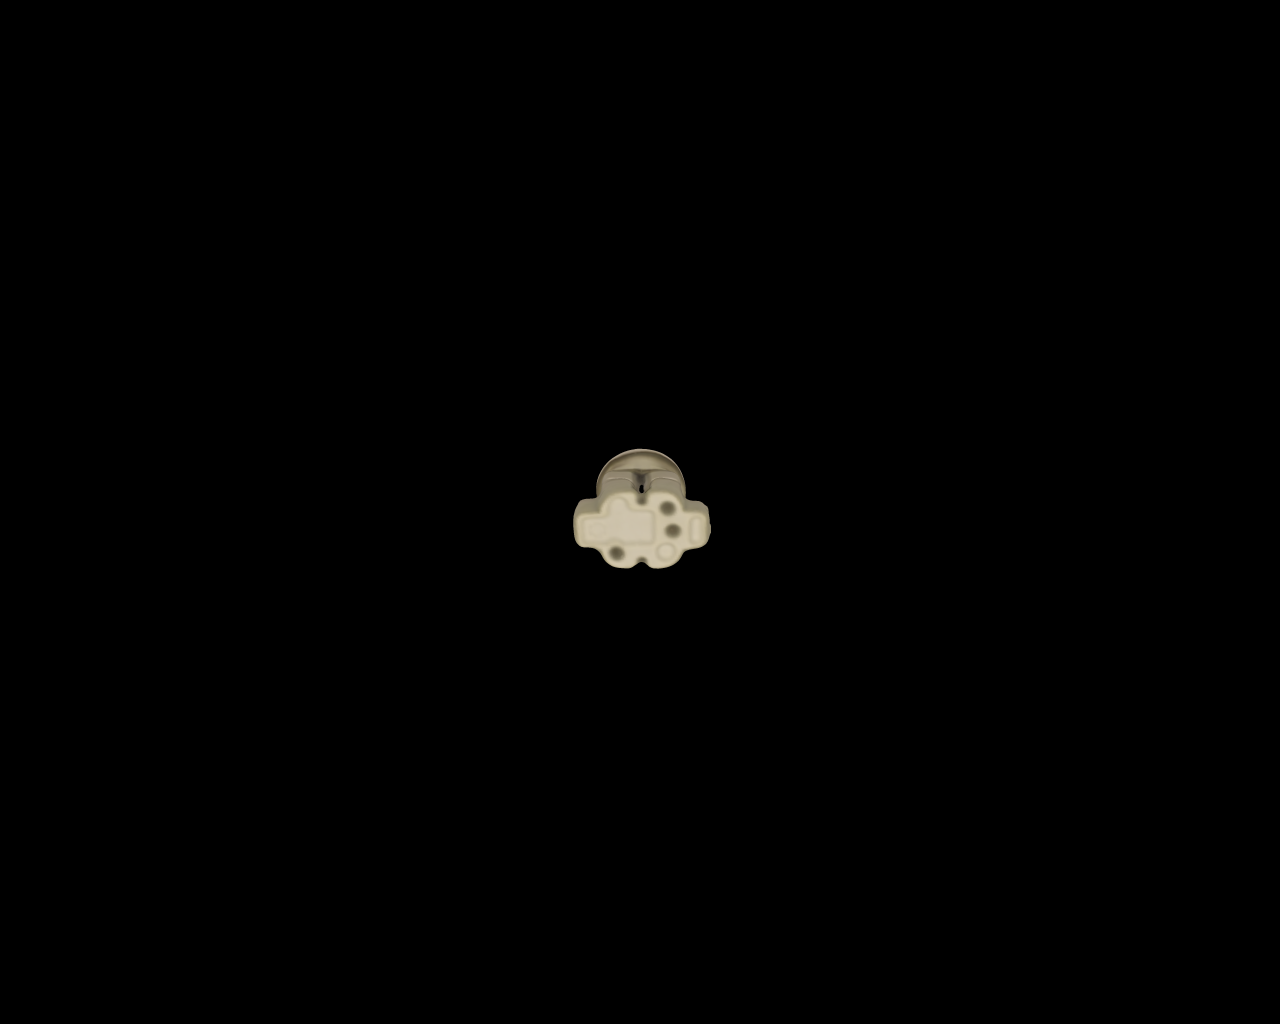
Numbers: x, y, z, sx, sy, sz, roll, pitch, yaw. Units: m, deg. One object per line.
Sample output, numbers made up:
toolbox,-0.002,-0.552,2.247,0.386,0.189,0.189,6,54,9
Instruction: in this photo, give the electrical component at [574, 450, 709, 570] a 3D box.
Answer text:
electrical component,0.001,-0.003,0.650,0.078,0.057,0.057,0,29,0
